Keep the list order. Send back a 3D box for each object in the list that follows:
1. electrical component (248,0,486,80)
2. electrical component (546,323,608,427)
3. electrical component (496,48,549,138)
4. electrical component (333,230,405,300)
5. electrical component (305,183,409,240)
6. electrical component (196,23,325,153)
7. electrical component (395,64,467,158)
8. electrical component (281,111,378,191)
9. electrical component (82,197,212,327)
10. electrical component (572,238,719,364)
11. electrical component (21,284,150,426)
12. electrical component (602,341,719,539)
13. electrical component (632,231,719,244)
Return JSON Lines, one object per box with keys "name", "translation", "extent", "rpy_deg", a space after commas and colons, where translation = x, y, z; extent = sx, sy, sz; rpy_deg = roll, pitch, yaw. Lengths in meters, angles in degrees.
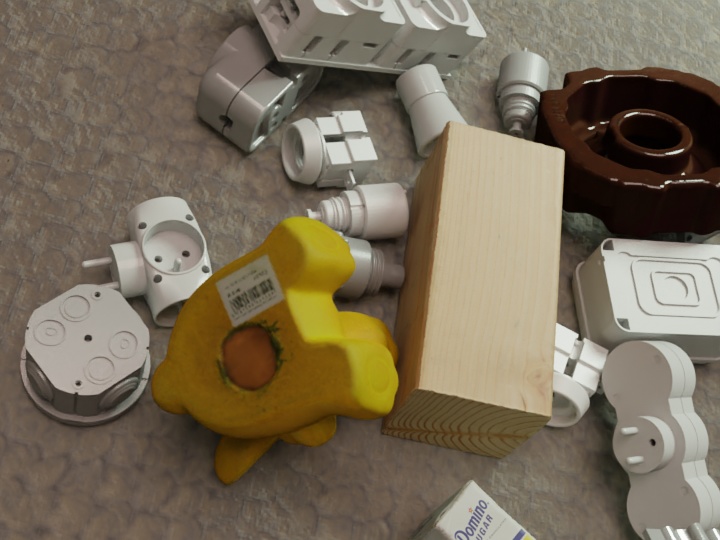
{"name": "electrical component", "translation": [0.004, -0.211, 0.817], "extent": [0.186, 0.060, 0.105], "rpy_deg": [-5, 62, -46]}
{"name": "electrical component", "translation": [0.141, 0.076, 0.755], "extent": [0.066, 0.048, 0.055], "rpy_deg": [28, 51, 0]}
{"name": "electrical component", "translation": [0.130, -0.140, 0.868], "extent": [0.040, 0.040, 0.078], "rpy_deg": [16, 60, -7]}
{"name": "electrical component", "translation": [0.000, 0.000, 0.755], "extent": [0.062, 0.048, 0.048], "rpy_deg": [10, 60, -18]}
{"name": "electrical component", "translation": [-0.001, -0.041, 0.778], "extent": [0.078, 0.040, 0.040], "rpy_deg": [-6, 65, -18]}
{"name": "electrical component", "translation": [-0.076, -0.142, 0.802], "extent": [0.059, 0.053, 0.095], "rpy_deg": [37, 59, 5]}
{"name": "electrical component", "translation": [0.054, -0.126, 0.834], "extent": [0.044, 0.044, 0.065], "rpy_deg": [-15, 71, -22]}
{"name": "electrical component", "translation": [-0.025, -0.088, 0.794], "extent": [0.055, 0.048, 0.066], "rpy_deg": [-7, 65, -27]}
{"name": "electrical component", "translation": [-0.143, -0.002, 0.715], "extent": [0.079, 0.044, 0.077], "rpy_deg": [-12, 67, -21]}
{"name": "electrical component", "translation": [0.221, 0.025, 0.797], "extent": [0.113, 0.057, 0.078], "rpy_deg": [3, 62, -14]}
{"name": "electrical component", "translation": [-0.171, 0.053, 0.673], "extent": [0.080, 0.051, 0.080], "rpy_deg": [7, 61, -13]}
{"name": "electrical component", "translation": [0.193, 0.115, 0.716], "extent": [0.074, 0.052, 0.138], "rpy_deg": [5, 72, -49]}
{"name": "electrical component", "translation": [0.246, -0.035, 0.844], "extent": [0.081, 0.043, 0.043], "rpy_deg": [-22, 71, -25]}
